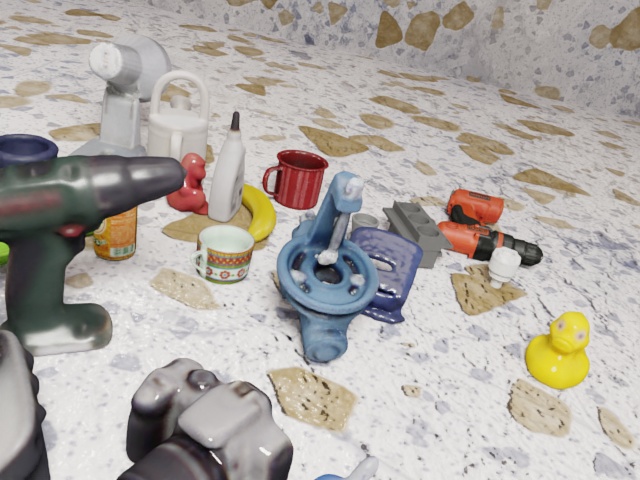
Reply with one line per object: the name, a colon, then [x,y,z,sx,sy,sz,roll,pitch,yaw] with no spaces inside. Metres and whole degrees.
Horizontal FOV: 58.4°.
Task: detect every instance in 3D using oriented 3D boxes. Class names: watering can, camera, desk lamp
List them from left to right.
desk lamp: [-0.348,-0.247,1.007,0.118,0.213,0.203,12,28,0]
watering can: [-0.242,-0.193,0.971,0.101,0.194,0.172,-8,34,-33]
camera: [-0.110,0.169,0.456,0.142,0.101,0.137,27,31,25]

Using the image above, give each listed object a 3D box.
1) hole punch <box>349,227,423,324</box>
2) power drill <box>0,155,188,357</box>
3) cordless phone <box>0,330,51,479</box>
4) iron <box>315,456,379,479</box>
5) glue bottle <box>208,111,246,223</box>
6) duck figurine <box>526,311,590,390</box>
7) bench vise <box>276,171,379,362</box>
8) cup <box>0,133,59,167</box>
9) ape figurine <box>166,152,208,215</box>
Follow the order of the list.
hole punch: [0.078,0.045,0.775,0.108,0.091,0.101,18,28,11]
power drill: [-0.255,0.011,0.573,0.230,0.208,0.075,-3,31,-26]
cordless phone: [-0.260,0.101,0.430,0.094,0.185,0.147,-9,35,-35]
iron: [-0.064,0.220,0.337,0.259,0.141,0.118,-12,36,-38]
glue bottle: [-0.140,-0.118,0.897,0.037,0.173,0.078,16,28,6]
duck figurine: [0.311,0.128,0.723,0.077,0.086,0.105,29,32,28]
bench vise: [-0.004,0.003,0.679,0.122,0.220,0.206,-5,33,-30]
cup: [-0.436,-0.095,0.816,0.118,0.095,0.091,5,29,-14]
ape figurine: [-0.204,-0.094,0.913,0.076,0.092,0.078,12,28,0]
